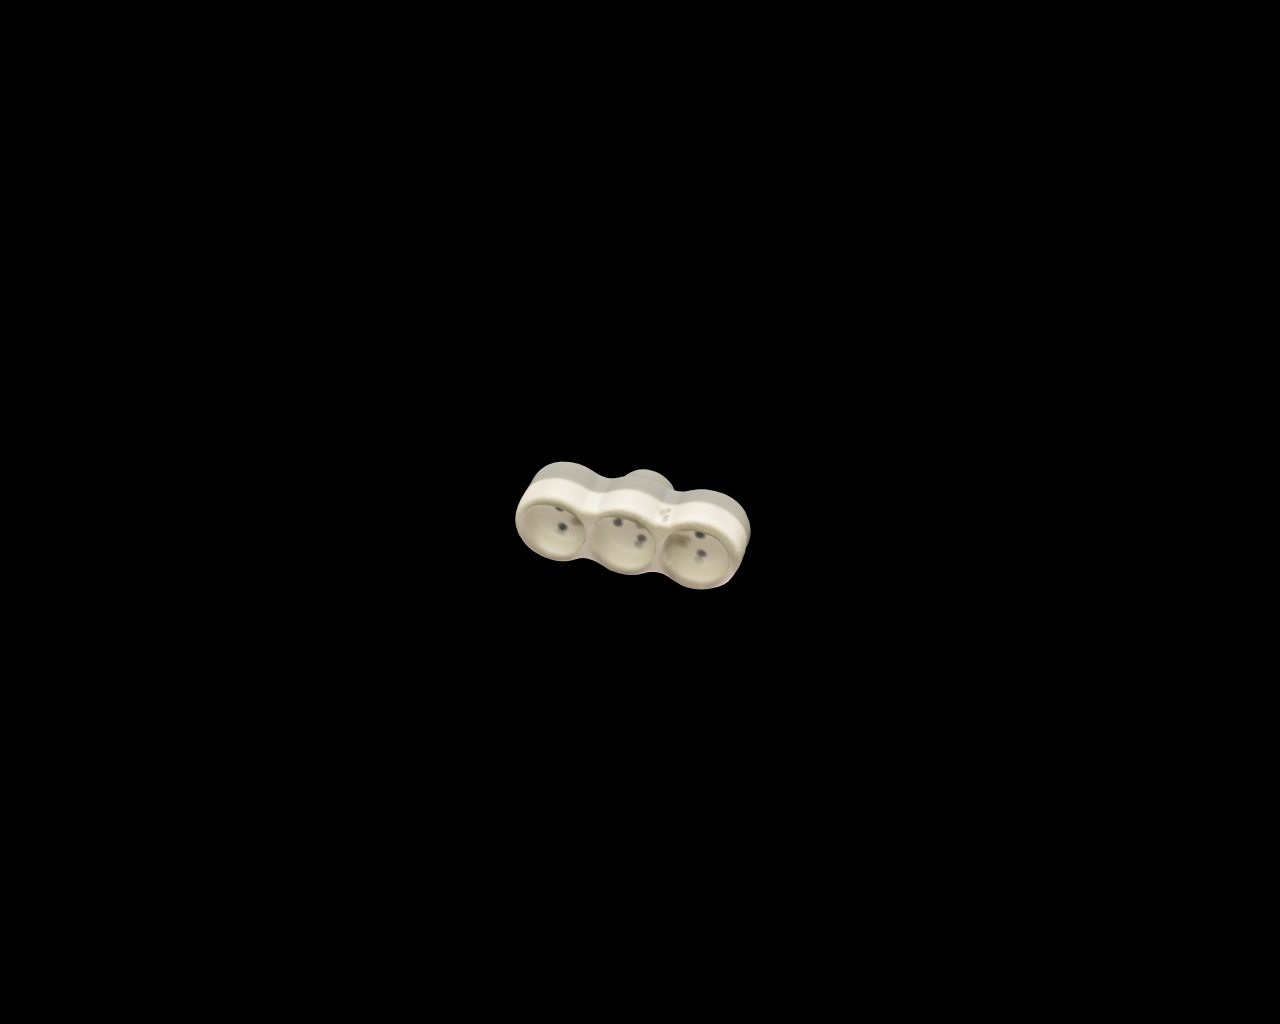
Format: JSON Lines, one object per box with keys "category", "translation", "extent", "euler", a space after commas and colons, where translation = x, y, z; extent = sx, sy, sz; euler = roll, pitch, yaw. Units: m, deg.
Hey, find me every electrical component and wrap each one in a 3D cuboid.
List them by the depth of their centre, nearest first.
{"category": "electrical component", "translation": [0.001, -0.003, 0.650], "extent": [0.138, 0.052, 0.074], "euler": [11, 40, 13]}
